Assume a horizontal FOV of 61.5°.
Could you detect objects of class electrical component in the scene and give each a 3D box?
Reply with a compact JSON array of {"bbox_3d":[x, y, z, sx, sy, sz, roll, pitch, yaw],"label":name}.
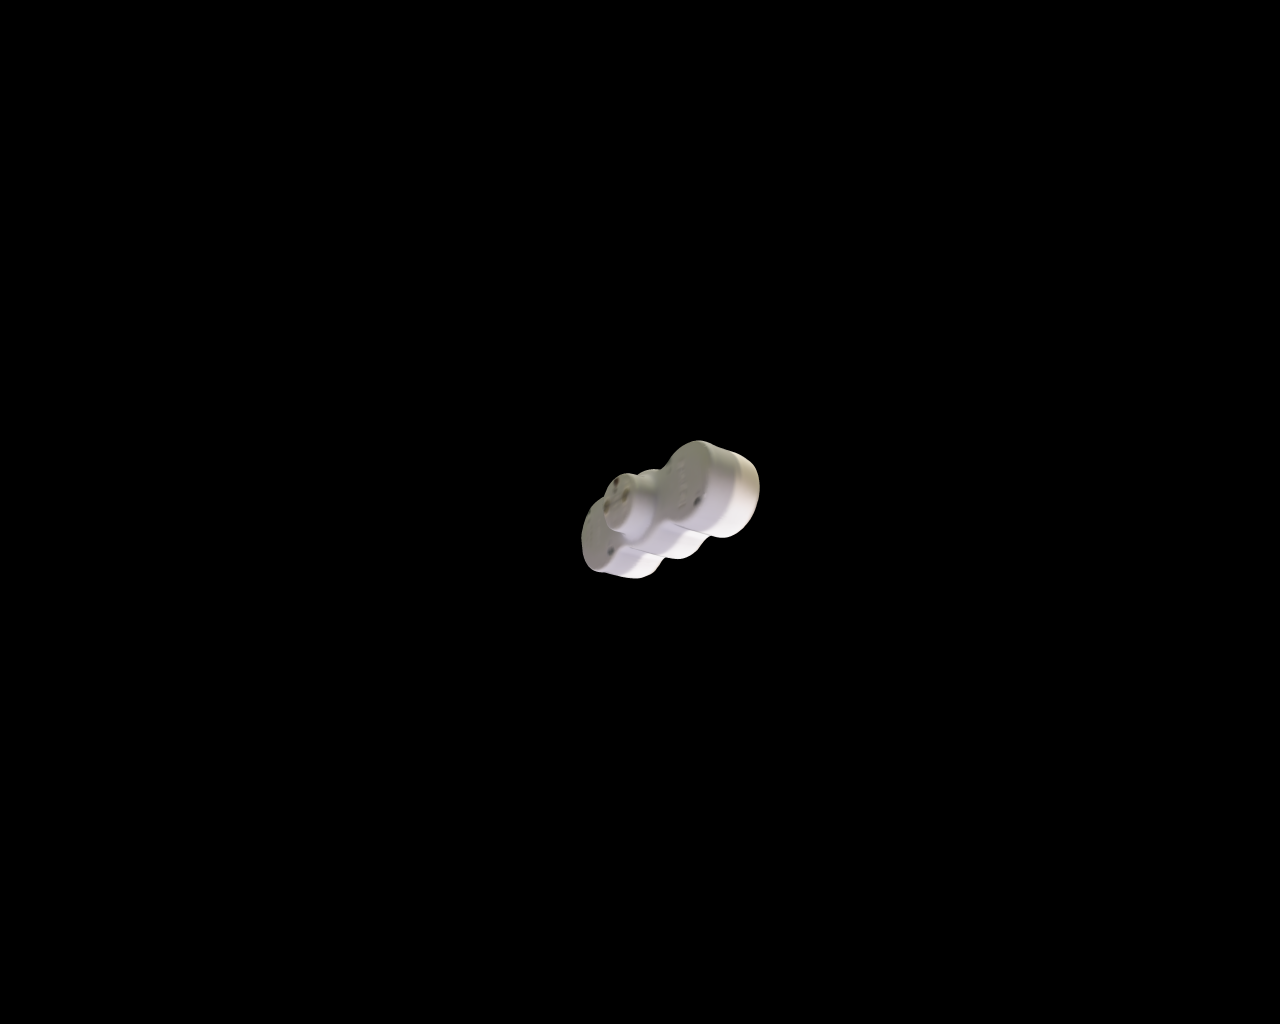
[{"bbox_3d":[0.001,-0.003,0.650,0.074,0.052,0.138,17,-29,-32],"label":"electrical component"}]
